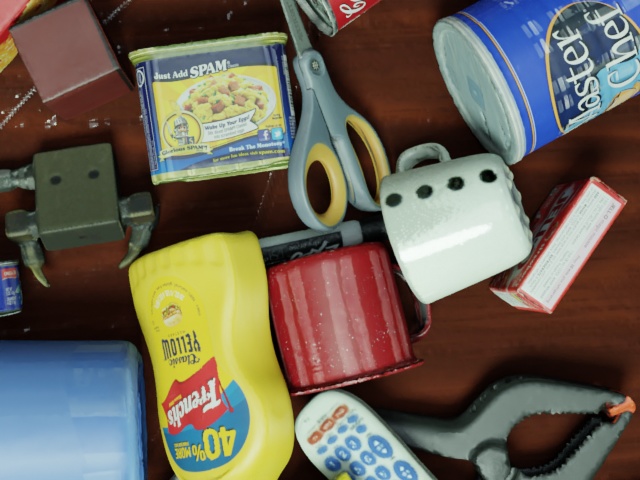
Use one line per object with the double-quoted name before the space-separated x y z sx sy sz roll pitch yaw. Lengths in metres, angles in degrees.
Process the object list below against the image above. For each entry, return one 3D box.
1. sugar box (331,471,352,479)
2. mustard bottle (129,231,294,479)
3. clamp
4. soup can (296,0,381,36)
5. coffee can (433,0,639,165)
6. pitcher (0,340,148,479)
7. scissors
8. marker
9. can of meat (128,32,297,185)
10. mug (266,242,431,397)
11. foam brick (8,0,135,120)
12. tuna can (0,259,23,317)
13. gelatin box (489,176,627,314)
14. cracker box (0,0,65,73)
"sugar box" 0.036 0.236 0.658 0.048 0.093 0.176 -35 84 -40
"mustard bottle" -0.062 0.096 0.658 0.096 0.058 0.191 -18 81 38
"clamp" 0.111 0.158 0.706 0.210 0.036 0.164 -17 92 -1
"soup can" 0.030 -0.188 0.690 0.102 0.068 0.068 -36 92 -5
"coffee can" 0.158 -0.125 0.681 0.140 0.103 0.103 -28 91 -5
"pitcher" -0.226 0.128 0.632 0.242 0.145 0.149 -2 91 -7
"scissors" -0.013 -0.091 0.663 0.096 0.016 0.201 -51 121 -36
"marker" -0.005 0.001 0.708 0.121 0.020 0.020 -12 90 -4
"can of meat" -0.065 -0.083 0.686 0.102 0.057 0.084 -8 91 -5
"mug" 0.022 0.047 0.680 0.117 0.093 0.081 -11 85 -29
"foam brick" -0.154 -0.113 0.670 0.051 0.078 0.053 -26 90 -3
"tuna can" -0.228 0.033 0.657 0.086 0.086 0.034 -7 91 -5
"gelatin box" 0.152 0.003 0.693 0.030 0.073 0.089 34 87 -4
"cracker box" -0.280 -0.147 0.663 0.164 0.072 0.213 42 87 -2
